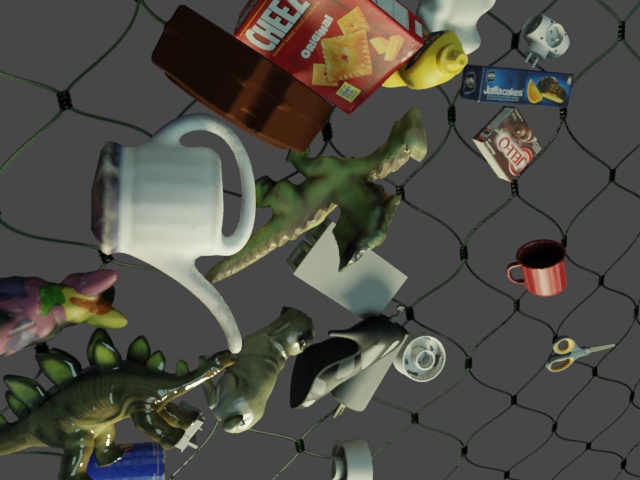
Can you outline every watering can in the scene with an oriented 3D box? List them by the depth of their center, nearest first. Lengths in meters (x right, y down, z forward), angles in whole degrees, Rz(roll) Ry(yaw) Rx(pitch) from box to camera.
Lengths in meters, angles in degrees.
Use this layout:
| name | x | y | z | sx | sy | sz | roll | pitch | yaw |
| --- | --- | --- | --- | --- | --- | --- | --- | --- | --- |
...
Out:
| name | x | y | z | sx | sy | sz | roll | pitch | yaw |
| --- | --- | --- | --- | --- | --- | --- | --- | --- | --- |
| watering can | -0.201 | -0.013 | 0.725 | 0.224 | 0.103 | 0.350 | 1 | 83 | -19 |

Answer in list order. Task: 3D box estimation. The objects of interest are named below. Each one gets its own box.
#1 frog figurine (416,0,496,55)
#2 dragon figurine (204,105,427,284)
| name | x | y | z | sx | sy | sz | roll | pitch | yaw |
| --- | --- | --- | --- | --- | --- | --- | --- | --- | --- |
| frog figurine | 0.219 | -0.367 | 0.825 | 0.138 | 0.124 | 0.156 | -35 | 153 | -16 |
| dragon figurine | 0.002 | -0.038 | 0.753 | 0.411 | 0.246 | 0.120 | -49 | 122 | -3 |
